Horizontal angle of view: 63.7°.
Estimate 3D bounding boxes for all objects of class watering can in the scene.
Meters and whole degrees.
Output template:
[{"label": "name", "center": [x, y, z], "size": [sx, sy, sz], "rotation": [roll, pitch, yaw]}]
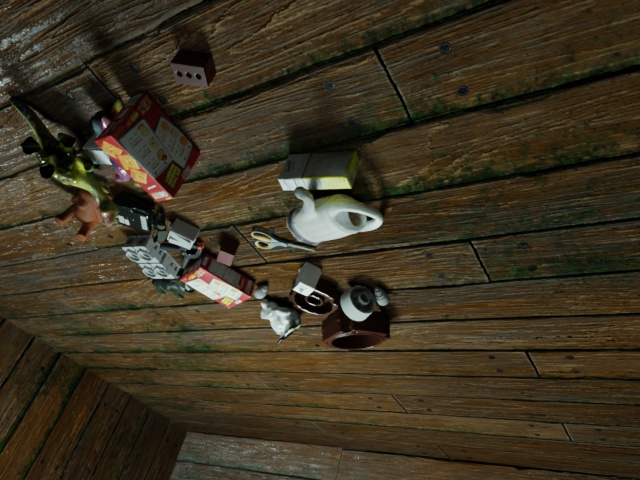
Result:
[{"label": "watering can", "center": [0.004, -0.065, 1.284], "size": [0.222, 0.105, 0.346], "rotation": [-16, 159, 40]}]

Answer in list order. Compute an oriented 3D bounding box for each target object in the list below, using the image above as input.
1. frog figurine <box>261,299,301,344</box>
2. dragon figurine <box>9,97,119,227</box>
[{"label": "frog figurine", "center": [-0.150, 0.276, 1.886], "size": [0.161, 0.124, 0.135], "rotation": [53, 155, 13]}, {"label": "dragon figurine", "center": [-0.681, -0.205, 1.414], "size": [0.414, 0.123, 0.239], "rotation": [50, 170, 16]}]
